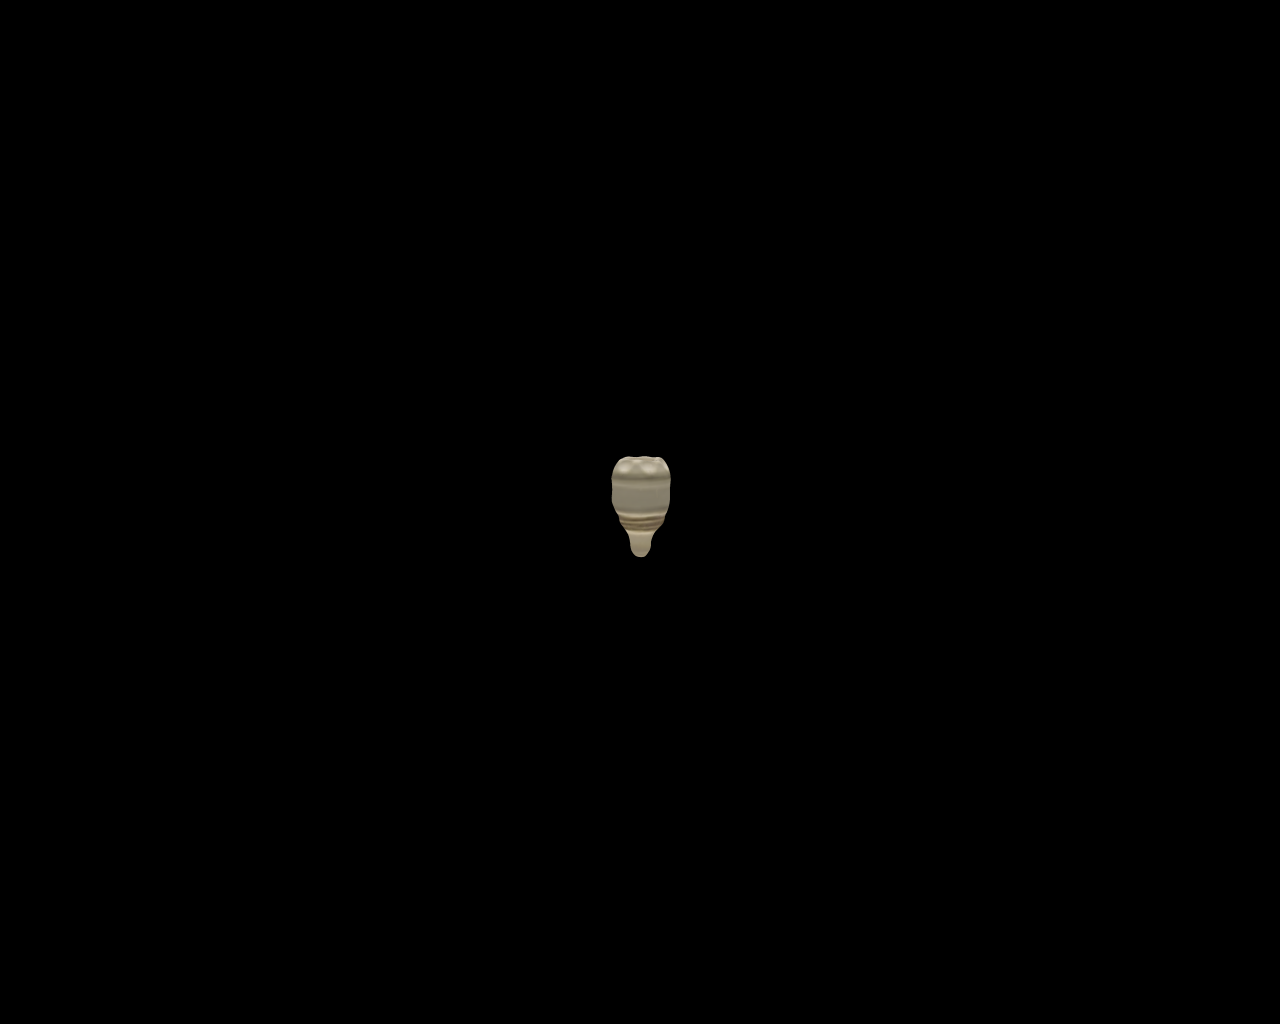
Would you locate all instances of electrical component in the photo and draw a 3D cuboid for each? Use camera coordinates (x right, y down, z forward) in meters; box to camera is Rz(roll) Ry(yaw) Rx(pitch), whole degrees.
[{"bbox_3d":[0.001,-0.003,0.650,0.035,0.061,0.035,0,7,0],"label":"electrical component"}]
